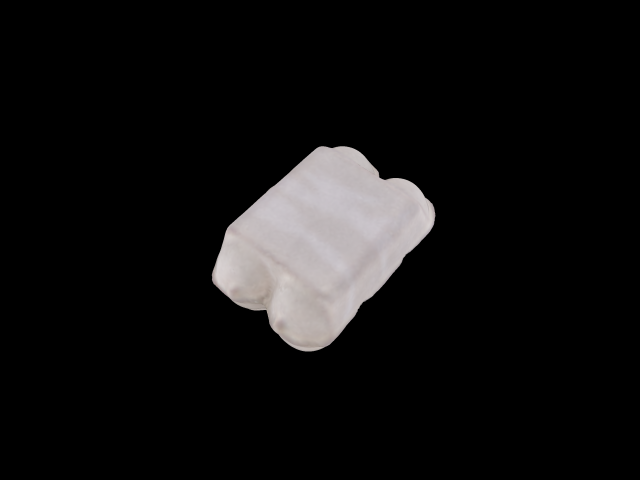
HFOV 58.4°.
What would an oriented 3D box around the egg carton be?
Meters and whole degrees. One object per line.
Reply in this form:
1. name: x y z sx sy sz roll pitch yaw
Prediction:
1. egg carton: 0.004 0.001 0.400 0.107 0.069 0.150 33 62 20
